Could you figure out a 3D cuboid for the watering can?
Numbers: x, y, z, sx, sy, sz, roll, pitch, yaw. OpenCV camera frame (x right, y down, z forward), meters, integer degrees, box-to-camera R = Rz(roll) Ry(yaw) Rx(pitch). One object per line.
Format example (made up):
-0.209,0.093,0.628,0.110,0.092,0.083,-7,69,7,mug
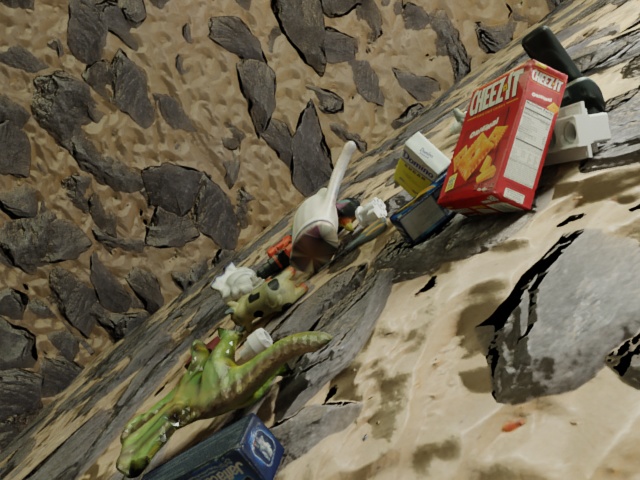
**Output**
0.004,-0.064,1.267,0.229,0.103,0.341,-92,26,-58,watering can

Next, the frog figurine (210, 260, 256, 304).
-0.239,0.143,1.578,0.160,0.120,0.139,16,34,34,frog figurine

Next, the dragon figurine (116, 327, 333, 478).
-0.168,0.236,0.720,0.404,0.122,0.247,-31,11,48,dragon figurine
